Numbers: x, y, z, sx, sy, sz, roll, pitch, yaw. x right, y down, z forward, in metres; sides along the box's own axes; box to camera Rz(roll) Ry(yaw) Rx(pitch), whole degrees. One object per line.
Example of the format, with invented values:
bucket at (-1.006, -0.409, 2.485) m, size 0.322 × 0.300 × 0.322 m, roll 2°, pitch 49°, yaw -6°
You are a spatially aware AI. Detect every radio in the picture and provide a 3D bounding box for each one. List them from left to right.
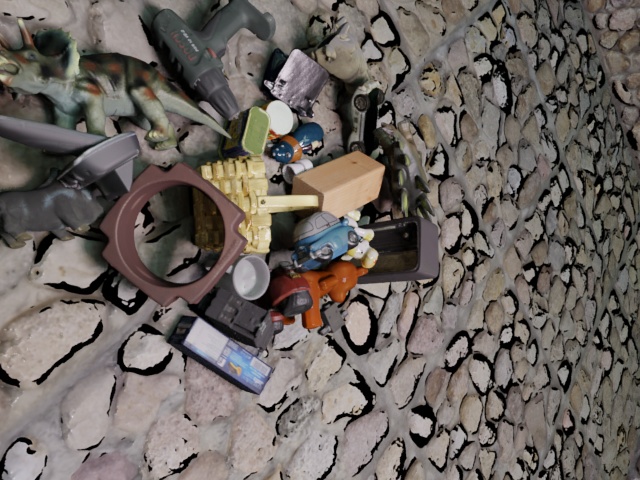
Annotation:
radio at (0.154, 0.026, 1.208) m, size 0.073 × 0.230 × 0.131 m, roll 22°, pitch 68°, yaw -43°

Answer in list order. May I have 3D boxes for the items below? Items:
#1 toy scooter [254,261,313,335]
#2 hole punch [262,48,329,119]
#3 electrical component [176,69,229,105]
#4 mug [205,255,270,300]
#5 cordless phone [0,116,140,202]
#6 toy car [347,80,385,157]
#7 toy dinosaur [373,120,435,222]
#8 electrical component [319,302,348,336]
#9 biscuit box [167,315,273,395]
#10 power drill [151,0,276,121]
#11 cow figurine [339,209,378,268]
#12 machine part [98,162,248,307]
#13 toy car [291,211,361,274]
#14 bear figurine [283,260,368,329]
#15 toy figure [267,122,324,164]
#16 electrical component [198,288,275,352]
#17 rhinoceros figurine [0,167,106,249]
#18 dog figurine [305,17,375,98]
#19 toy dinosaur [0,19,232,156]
toy scooter at (-0.083, 0.096, 1.044) m, size 0.075 × 0.184 × 0.135 m, roll -4°, pitch 64°, yaw -32°
hole punch at (-0.061, -0.342, 1.158) m, size 0.142 × 0.092 × 0.115 m, roll 27°, pitch 95°, yaw -40°
electrical component at (-0.223, -0.306, 1.023) m, size 0.078 × 0.045 × 0.102 m, roll 43°, pitch 60°, yaw -32°
mug at (-0.167, 0.066, 0.995) m, size 0.109 × 0.107 × 0.081 m, roll 23°, pitch 72°, yaw -40°
cordless phone at (-0.357, -0.119, 0.739) m, size 0.184 × 0.147 × 0.088 m, roll 12°, pitch 79°, yaw -35°
toy car at (0.105, -0.275, 1.259) m, size 0.073 × 0.056 × 0.201 m, roll -32°, pitch 137°, yaw -40°
toy dinosaur at (0.213, -0.130, 1.297) m, size 0.470 × 0.105 × 0.198 m, roll 48°, pitch 28°, yaw -59°
electrical component at (0.026, 0.173, 1.216) m, size 0.094 × 0.021 × 0.063 m, roll -36°, pitch 109°, yaw -37°
biscuit box at (-0.181, 0.216, 1.000) m, size 0.202 × 0.063 × 0.059 m, roll 44°, pitch 58°, yaw -31°
power drill at (-0.177, -0.353, 0.995) m, size 0.232 × 0.086 × 0.207 m, roll 43°, pitch 73°, yaw -1°
cow figurine at (0.062, -0.008, 1.185) m, size 0.098 × 0.167 × 0.068 m, roll 10°, pitch 122°, yaw -31°
machine part at (-0.235, -0.010, 0.881) m, size 0.201 × 0.087 × 0.201 m, roll 39°, pitch 88°, yaw 0°
toy car at (-0.002, -0.003, 1.074) m, size 0.161 × 0.109 × 0.103 m, roll -22°, pitch 85°, yaw -51°
bear figurine at (0.008, 0.110, 1.147) m, size 0.196 × 0.120 × 0.131 m, roll 0°, pitch 90°, yaw -47°
toy figure at (-0.051, -0.204, 1.156) m, size 0.154 × 0.064 × 0.057 m, roll -41°, pitch 127°, yaw -37°
electrical component at (-0.154, 0.144, 0.982) m, size 0.058 × 0.134 × 0.114 m, roll -61°, pitch 166°, yaw -24°
rhinoceros figurine at (-0.403, -0.054, 0.827) m, size 0.190 × 0.073 × 0.112 m, roll -22°, pitch 90°, yaw -39°
dog figurine at (0.065, -0.382, 1.218) m, size 0.190 × 0.121 × 0.172 m, roll 50°, pitch 36°, yaw -27°
toy dinosaur at (-0.335, -0.243, 0.878) m, size 0.405 × 0.131 × 0.192 m, roll -13°, pitch 95°, yaw -48°
